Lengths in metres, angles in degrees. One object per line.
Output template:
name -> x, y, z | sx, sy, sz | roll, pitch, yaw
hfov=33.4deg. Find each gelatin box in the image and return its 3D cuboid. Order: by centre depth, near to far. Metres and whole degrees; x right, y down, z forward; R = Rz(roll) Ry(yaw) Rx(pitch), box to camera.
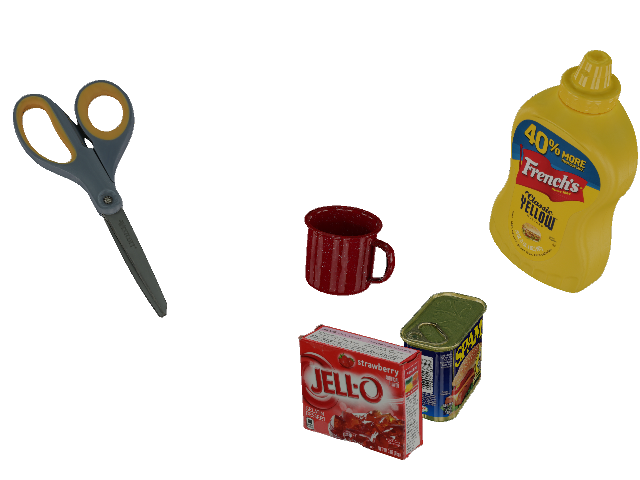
gelatin box -> 0.027, 0.105, 0.747 | 0.089, 0.073, 0.030 | 12, 23, 35

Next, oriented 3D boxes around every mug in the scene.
mug -> 0.035, 0.016, 1.272 | 0.117, 0.081, 0.093 | 16, 27, 23

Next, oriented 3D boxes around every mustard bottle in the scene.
mustard bottle -> 0.181, -0.055, 0.780 | 0.058, 0.192, 0.096 | -28, 53, -29

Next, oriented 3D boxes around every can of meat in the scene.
can of meat -> 0.117, 0.110, 1.008 | 0.058, 0.084, 0.101 | 11, 29, 26

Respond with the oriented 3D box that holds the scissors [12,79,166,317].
scissors -> -0.144, -0.043, 0.779 | 0.096, 0.202, 0.016 | -39, -15, -22
